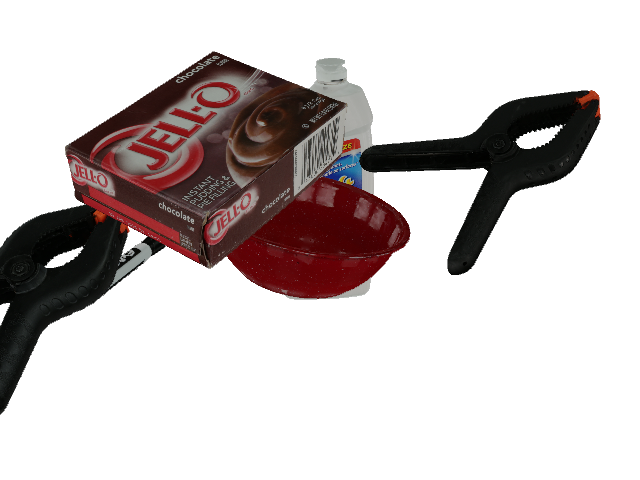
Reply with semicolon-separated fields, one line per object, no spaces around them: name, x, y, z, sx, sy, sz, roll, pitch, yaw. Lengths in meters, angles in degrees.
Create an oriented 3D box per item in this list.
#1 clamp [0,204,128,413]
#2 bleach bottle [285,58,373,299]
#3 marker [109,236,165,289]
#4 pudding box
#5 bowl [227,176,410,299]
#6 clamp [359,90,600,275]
clamp;-0.199;0.029;0.682;0.120;0.039;0.171;28;53;18
bleach bottle;0.004;-0.064;1.112;0.102;0.251;0.068;-2;24;-2
marker;-0.178;0.022;0.973;0.020;0.020;0.121;0;24;28
pudding box;-0.054;-0.044;0.530;0.090;0.039;0.113;26;45;26
bowl;-0.016;0.000;0.819;0.162;0.055;0.162;11;22;-5
clamp;0.156;-0.062;0.918;0.210;0.165;0.036;-24;-40;-3
